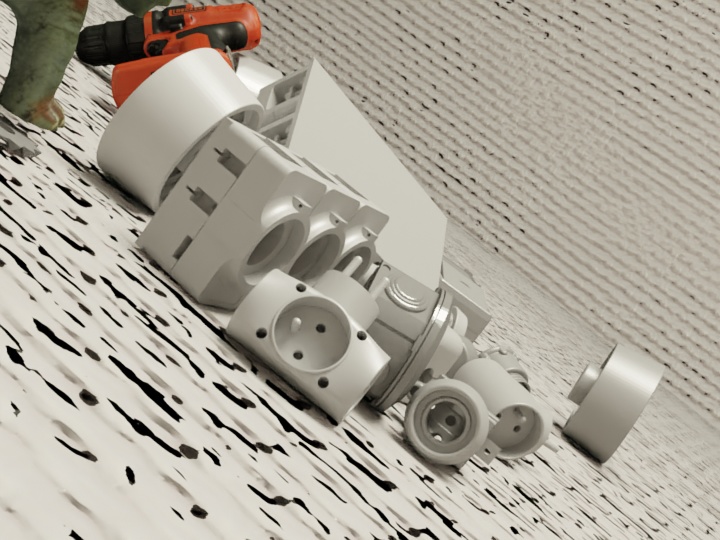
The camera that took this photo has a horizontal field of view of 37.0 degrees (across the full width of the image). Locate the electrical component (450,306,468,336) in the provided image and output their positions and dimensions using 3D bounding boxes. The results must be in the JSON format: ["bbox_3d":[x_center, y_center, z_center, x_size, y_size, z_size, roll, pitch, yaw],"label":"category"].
[{"bbox_3d":[0.054,0.044,0.885,0.055,0.048,0.066,27,10,-12],"label":"electrical component"}]

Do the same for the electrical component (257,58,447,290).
[{"bbox_3d":[-0.012,-0.051,0.820,0.186,0.060,0.105,47,38,-34],"label":"electrical component"}]

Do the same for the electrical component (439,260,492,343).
[{"bbox_3d":[0.081,0.036,0.987,0.062,0.061,0.096,36,8,-8],"label":"electrical component"}]

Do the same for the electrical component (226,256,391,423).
[{"bbox_3d":[-0.016,0.027,0.569,0.077,0.079,0.044,38,-22,6],"label":"electrical component"}]

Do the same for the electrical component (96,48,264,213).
[{"bbox_3d":[-0.110,-0.083,0.699,0.060,0.108,0.108,45,9,8],"label":"electrical component"}]

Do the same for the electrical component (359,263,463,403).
[{"bbox_3d":[0.020,0.038,0.720,0.054,0.059,0.095,28,12,-48],"label":"electrical component"}]

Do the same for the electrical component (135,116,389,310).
[{"bbox_3d":[-0.050,-0.022,0.648,0.062,0.089,0.150,40,8,22],"label":"electrical component"}]

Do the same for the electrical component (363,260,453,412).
[{"bbox_3d":[0.016,0.038,0.631,0.051,0.080,0.080,31,8,-3],"label":"electrical component"}]

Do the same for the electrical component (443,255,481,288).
[{"bbox_3d":[0.061,0.008,1.064,0.096,0.061,0.061,36,8,-10],"label":"electrical component"}]

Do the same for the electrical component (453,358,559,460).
[{"bbox_3d":[0.110,0.107,0.770,0.079,0.043,0.077,34,8,-21],"label":"electrical component"}]

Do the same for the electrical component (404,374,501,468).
[{"bbox_3d":[0.052,0.088,0.625,0.066,0.048,0.055,39,1,12],"label":"electrical component"}]

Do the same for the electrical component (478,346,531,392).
[{"bbox_3d":[0.118,0.096,0.871,0.048,0.048,0.062,30,17,-40],"label":"electrical component"}]

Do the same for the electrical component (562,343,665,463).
[{"bbox_3d":[0.231,0.119,1.008,0.060,0.108,0.108,32,7,11],"label":"electrical component"}]

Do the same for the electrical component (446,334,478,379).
[{"bbox_3d":[0.072,0.069,0.830,0.040,0.040,0.078,40,8,17],"label":"electrical component"}]

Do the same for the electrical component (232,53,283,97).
[{"bbox_3d":[-0.132,-0.168,1.087,0.060,0.108,0.108,27,11,-23],"label":"electrical component"}]
